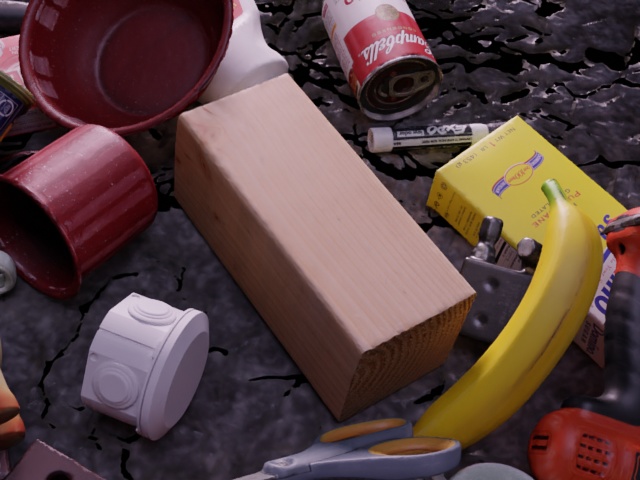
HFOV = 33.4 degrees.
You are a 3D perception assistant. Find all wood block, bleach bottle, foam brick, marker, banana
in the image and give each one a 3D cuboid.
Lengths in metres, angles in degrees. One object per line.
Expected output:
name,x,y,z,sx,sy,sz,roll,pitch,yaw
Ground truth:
wood block,-0.005,0.001,0.698,0.090,0.090,0.206,-26,62,-26
bleach bottle,-0.093,-0.184,0.835,0.102,0.068,0.251,-26,64,-23
foam brick,-0.154,0.159,0.580,0.053,0.051,0.078,28,54,10
marker,0.097,-0.079,0.818,0.121,0.020,0.020,-4,55,-13
banana,0.120,0.058,0.646,0.037,0.070,0.198,32,86,-25

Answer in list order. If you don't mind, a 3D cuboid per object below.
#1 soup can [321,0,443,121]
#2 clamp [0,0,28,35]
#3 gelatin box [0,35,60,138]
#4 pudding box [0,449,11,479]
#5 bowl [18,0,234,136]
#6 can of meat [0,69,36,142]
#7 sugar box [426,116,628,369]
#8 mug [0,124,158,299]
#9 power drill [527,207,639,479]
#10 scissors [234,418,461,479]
soup can,0.046,-0.153,0.833,0.068,0.068,0.102,-9,56,-16
clamp,-0.271,-0.188,0.820,0.171,0.039,0.120,-16,57,-20
gelatin box,-0.239,-0.109,0.774,0.089,0.030,0.073,-15,59,-19
pudding box,-0.230,0.102,0.616,0.090,0.039,0.113,-10,56,-16
bowl,-0.129,-0.139,0.757,0.162,0.055,0.162,-4,73,14
can of meat,-0.234,-0.070,0.688,0.057,0.102,0.084,36,79,-17
sugar box,0.170,-0.003,0.758,0.093,0.048,0.176,-35,65,-26
mug,-0.169,-0.026,0.695,0.117,0.093,0.081,24,47,28
power drill,0.227,0.084,0.653,0.184,0.057,0.187,20,73,-15
scissors,-0.001,0.126,0.570,0.096,0.016,0.201,0,6,39
